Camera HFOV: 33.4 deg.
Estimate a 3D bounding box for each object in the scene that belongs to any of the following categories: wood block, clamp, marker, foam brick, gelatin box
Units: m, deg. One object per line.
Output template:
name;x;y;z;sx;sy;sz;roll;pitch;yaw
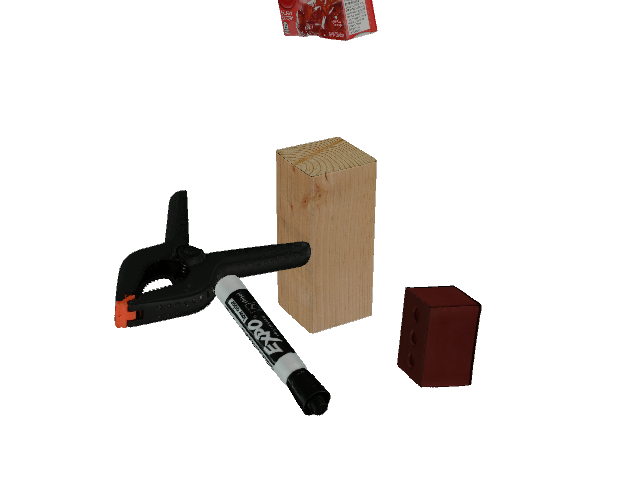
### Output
wood block;0.005;-0.006;1.275;0.090;0.206;0.090;-15;31;-26
clamp;-0.132;0.018;1.018;0.165;0.036;0.209;27;37;27
marker;-0.030;0.063;0.649;0.020;0.020;0.121;0;34;-37
foam brick;0.104;0.084;0.943;0.051;0.078;0.053;-2;18;-22
gelatin box;-0.001;-0.180;0.748;0.030;0.073;0.089;-22;23;-26
